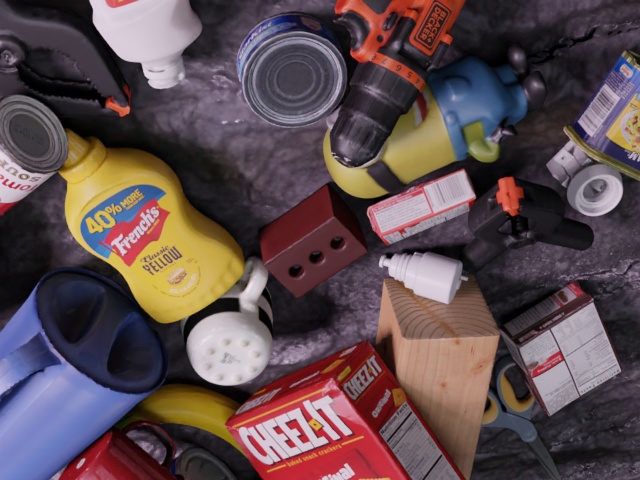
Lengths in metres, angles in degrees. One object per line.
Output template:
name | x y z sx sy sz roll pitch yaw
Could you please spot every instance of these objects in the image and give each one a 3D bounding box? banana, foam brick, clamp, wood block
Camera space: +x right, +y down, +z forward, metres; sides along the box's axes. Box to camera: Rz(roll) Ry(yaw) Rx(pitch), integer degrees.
banana | -0.101 0.182 1.040 0.197 0.037 0.070 26 122 -28
foam brick | -0.006 0.001 0.920 0.078 0.051 0.053 -35 124 14
clamp | -0.228 -0.153 0.778 0.209 0.036 0.165 20 128 -24
clamp | 0.178 -0.013 0.901 0.120 0.039 0.171 -15 163 2
wood block | 0.101 0.143 1.015 0.090 0.091 0.206 -2 125 -9

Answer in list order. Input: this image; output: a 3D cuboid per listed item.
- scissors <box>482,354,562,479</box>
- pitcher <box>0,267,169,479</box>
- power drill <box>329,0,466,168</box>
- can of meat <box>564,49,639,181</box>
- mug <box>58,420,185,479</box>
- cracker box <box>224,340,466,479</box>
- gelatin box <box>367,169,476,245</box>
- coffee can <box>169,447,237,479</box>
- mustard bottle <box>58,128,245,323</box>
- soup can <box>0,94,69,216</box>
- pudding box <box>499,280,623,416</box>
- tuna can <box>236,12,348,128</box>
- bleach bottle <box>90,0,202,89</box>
scissors | 0.197 0.202 1.117 0.096 0.016 0.202 -17 124 -1
pitcher | -0.259 0.147 0.926 0.149 0.145 0.243 31 118 -31
power drill | 0.008 -0.167 0.767 0.187 0.057 0.184 30 86 -27
can of meat | 0.272 -0.100 0.895 0.102 0.057 0.084 21 116 -24
mug | -0.174 0.211 0.946 0.081 0.117 0.093 44 146 -13
cracker box | 0.034 0.217 0.976 0.164 0.072 0.213 -30 97 43
gelatin box | 0.087 -0.028 0.906 0.089 0.073 0.030 -22 82 7
coffee can | -0.154 0.287 1.064 0.140 0.103 0.102 -38 123 17
mustard bottle | -0.151 -0.019 0.876 0.096 0.058 0.191 -31 124 12
soup can | -0.246 -0.058 0.808 0.102 0.068 0.068 -30 127 34
pudding box | 0.236 0.107 1.039 0.090 0.039 0.113 -32 127 -2
tuna can | -0.021 -0.131 0.834 0.086 0.034 0.086 -5 125 -7
bleach bottle | -0.124 -0.222 0.737 0.102 0.068 0.251 -11 128 -2
